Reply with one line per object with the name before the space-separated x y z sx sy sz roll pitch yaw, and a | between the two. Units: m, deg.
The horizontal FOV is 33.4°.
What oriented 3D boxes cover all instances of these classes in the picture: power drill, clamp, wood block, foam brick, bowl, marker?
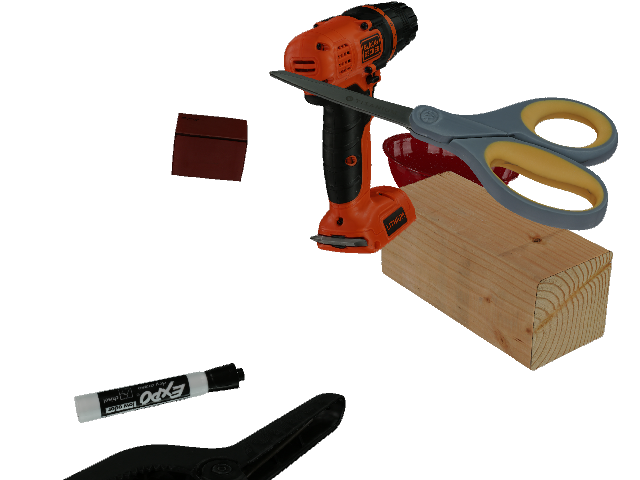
power drill | 0.037 -0.096 0.874 0.057 0.188 0.184 3 22 30
clamp | -0.051 0.132 0.575 0.209 0.036 0.165 -1 19 -14
wood block | 0.153 0.020 0.973 0.090 0.090 0.206 -20 33 -29
foam brick | -0.119 -0.101 1.154 0.078 0.051 0.053 6 31 -5
bowl | 0.147 -0.074 1.247 0.162 0.055 0.162 8 24 -4
marker | -0.113 0.107 0.759 0.121 0.020 0.020 -10 3 -17

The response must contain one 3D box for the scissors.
scissors | 0.077 -0.072 0.595 0.202 0.016 0.096 34 57 23
